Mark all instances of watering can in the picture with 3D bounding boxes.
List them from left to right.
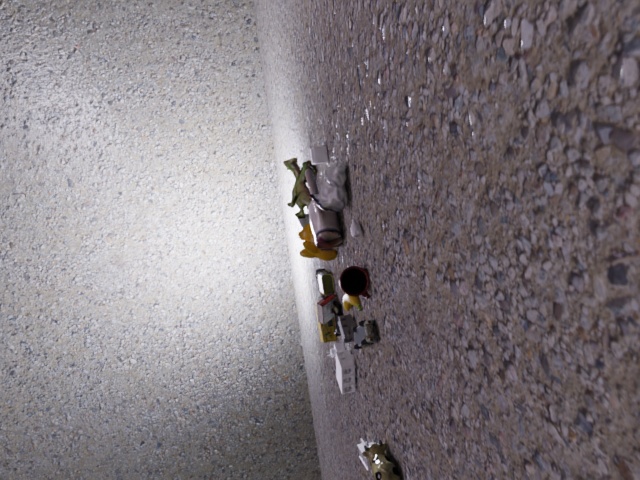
[{"bbox_3d":[0.006,-0.093,1.849,0.341,0.104,0.229,61,-166,-63],"label":"watering can"}]

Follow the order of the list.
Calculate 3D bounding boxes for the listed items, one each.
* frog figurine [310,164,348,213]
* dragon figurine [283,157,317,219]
[{"bbox_3d":[0.053,-0.175,1.685,0.158,0.122,0.140,-57,15,16],"label":"frog figurine"},{"bbox_3d":[-0.059,-0.230,2.265,0.417,0.123,0.237,48,143,43],"label":"dragon figurine"}]
